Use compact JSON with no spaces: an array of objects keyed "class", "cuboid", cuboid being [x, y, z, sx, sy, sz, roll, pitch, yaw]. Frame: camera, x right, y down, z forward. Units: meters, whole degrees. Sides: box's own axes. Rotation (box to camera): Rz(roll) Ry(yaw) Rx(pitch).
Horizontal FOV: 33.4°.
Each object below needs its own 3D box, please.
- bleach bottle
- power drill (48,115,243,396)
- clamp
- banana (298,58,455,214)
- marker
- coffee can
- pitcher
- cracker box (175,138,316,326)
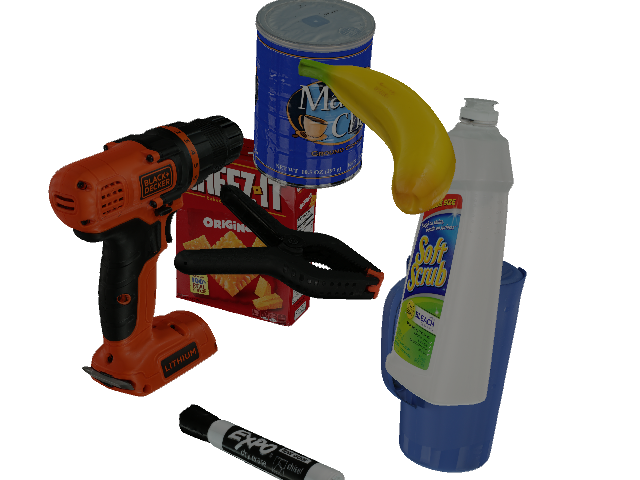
[{"class":"bleach bottle","cuboid":[0.113,0.006,0.899,0.068,0.251,0.103,1,14,-23]},{"class":"power drill","cuboid":[-0.120,0.007,0.803,0.057,0.188,0.184,13,26,33]},{"class":"clamp","cuboid":[-0.040,0.018,1.105,0.210,0.036,0.164,23,34,9]},{"class":"banana","cuboid":[0.046,-0.067,0.672,0.069,0.037,0.198,-8,32,-17]},{"class":"marker","cuboid":[-0.038,0.122,0.622,0.121,0.020,0.020,17,10,37]},{"class":"coffee can","cuboid":[-0.008,-0.132,0.950,0.103,0.140,0.103,3,35,-2]},{"class":"pitcher","cuboid":[0.145,0.138,1.218,0.149,0.243,0.145,7,17,8]},{"class":"cracker box","cuboid":[-0.094,-0.014,1.314,0.164,0.214,0.072,14,29,19]}]
